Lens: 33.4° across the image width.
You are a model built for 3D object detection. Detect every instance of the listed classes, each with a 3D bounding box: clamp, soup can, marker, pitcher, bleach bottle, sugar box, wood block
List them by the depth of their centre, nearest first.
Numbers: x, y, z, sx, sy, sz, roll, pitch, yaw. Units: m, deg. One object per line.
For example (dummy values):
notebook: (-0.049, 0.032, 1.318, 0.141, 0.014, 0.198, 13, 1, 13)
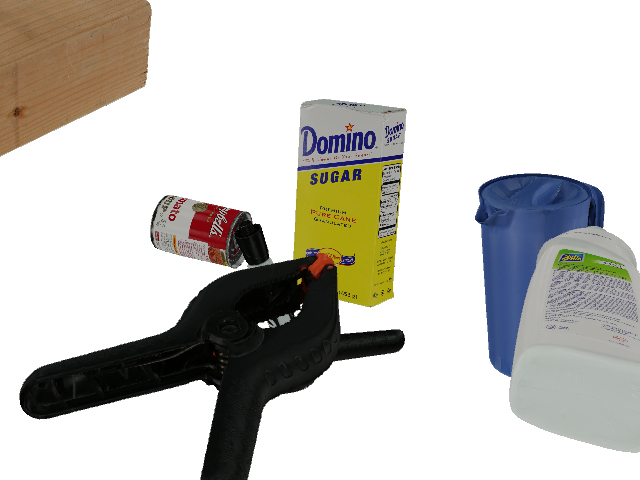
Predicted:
clamp: (-0.039, 0.061, 0.502, 0.171, 0.039, 0.120, -31, 53, -34)
marker: (-0.032, 0.040, 0.719, 0.020, 0.121, 0.020, -14, 28, 8)
bleach bottle: (0.200, 0.051, 0.775, 0.103, 0.068, 0.250, 13, 26, 12)
wood block: (-0.249, -0.151, 0.912, 0.090, 0.091, 0.205, 31, 42, 22)
sugar box: (0.024, -0.036, 0.966, 0.093, 0.176, 0.048, 11, 18, 34)
clamp: (-0.017, 0.115, 1.123, 0.165, 0.036, 0.209, 17, 29, 23)
soup can: (-0.139, -0.011, 1.250, 0.102, 0.068, 0.068, 13, 4, 18)
pitcher: (0.273, 0.043, 1.326, 0.149, 0.243, 0.145, 2, 23, 15)
